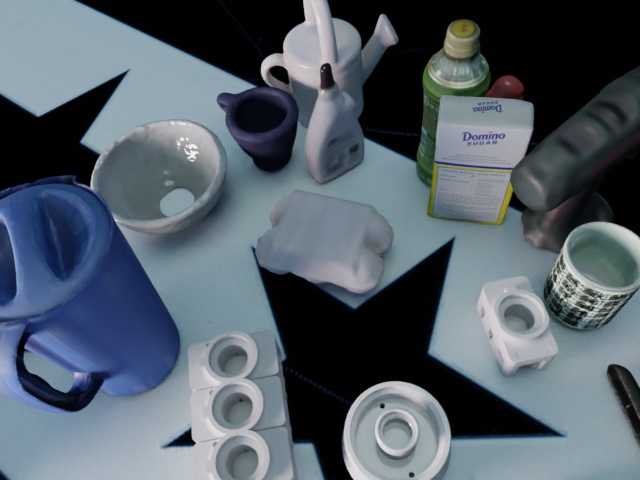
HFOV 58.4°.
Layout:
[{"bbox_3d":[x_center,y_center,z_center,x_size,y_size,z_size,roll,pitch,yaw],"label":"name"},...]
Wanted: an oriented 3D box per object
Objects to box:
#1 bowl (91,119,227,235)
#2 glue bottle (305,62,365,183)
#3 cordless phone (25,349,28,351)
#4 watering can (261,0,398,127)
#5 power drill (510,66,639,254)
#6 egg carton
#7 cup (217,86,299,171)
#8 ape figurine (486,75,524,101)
[{"bbox_3d":[-0.192,-0.067,0.720,0.167,0.075,0.167,-2,58,4],"label":"bowl"},{"bbox_3d":[0.015,-0.144,0.690,0.078,0.173,0.037,-30,60,-13],"label":"glue bottle"},{"bbox_3d":[-0.364,0.045,0.602,0.147,0.185,0.094,-6,58,2],"label":"cordless phone"},{"bbox_3d":[0.011,-0.245,0.741,0.173,0.194,0.100,-32,61,-14],"label":"watering can"},{"bbox_3d":[0.292,-0.083,0.606,0.230,0.209,0.075,-33,61,-14],"label":"power drill"},{"bbox_3d":[0.006,0.002,0.662,0.150,0.069,0.107,12,60,12],"label":"egg carton"},{"bbox_3d":[-0.080,-0.140,0.742,0.117,0.095,0.092,27,65,20],"label":"cup"},{"bbox_3d":[0.235,-0.170,0.734,0.076,0.092,0.078,16,61,15],"label":"ape figurine"}]
